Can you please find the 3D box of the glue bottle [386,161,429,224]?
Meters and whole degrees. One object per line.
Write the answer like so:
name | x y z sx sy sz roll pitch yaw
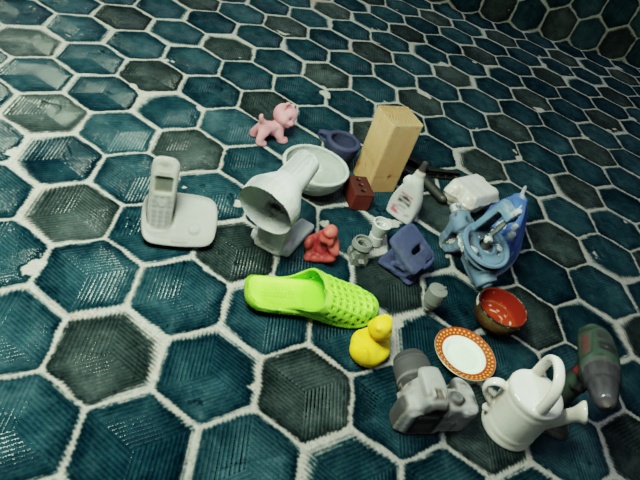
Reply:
glue bottle | 0.222 -0.121 1.384 0.078 0.173 0.037 33 42 15

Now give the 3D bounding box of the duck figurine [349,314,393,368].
duck figurine | 0.103 0.180 1.064 0.077 0.086 0.105 32 41 13

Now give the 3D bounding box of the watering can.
watering can | 0.374 0.275 0.991 0.173 0.194 0.101 7 42 -16

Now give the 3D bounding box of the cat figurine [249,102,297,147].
cat figurine | -0.112 -0.315 1.498 0.128 0.118 0.067 -16 52 -36

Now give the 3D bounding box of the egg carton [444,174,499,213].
egg carton | 0.409 -0.122 1.546 0.151 0.069 0.107 -16 52 -36

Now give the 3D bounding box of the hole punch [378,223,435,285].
hole punch | 0.202 0.029 1.271 0.101 0.091 0.109 36 42 18

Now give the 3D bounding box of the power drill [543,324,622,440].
power drill | 0.466 0.265 1.031 0.075 0.208 0.230 27 40 7

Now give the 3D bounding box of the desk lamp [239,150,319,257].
desk lamp | -0.077 -0.071 1.168 0.117 0.213 0.204 30 41 10

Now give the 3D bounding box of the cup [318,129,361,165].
cup | 0.038 -0.229 1.486 0.117 0.095 0.092 28 40 9

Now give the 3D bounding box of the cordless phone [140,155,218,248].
cordless phone | -0.268 -0.075 1.112 0.148 0.185 0.094 3 43 -20

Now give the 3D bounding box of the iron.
iron | 0.462 -0.025 1.405 0.118 0.141 0.258 25 40 5

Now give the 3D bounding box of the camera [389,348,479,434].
camera | 0.191 0.257 1.005 0.143 0.101 0.136 5 42 -18

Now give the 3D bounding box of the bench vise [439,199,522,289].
bench vise | 0.357 -0.024 1.297 0.122 0.220 0.207 -20 54 -38

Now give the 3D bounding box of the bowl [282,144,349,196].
bowl | -0.017 -0.158 1.399 0.167 0.075 0.167 12 41 -10

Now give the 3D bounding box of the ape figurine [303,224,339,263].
ape figurine | 0.011 0.004 1.216 0.077 0.092 0.076 38 43 19
